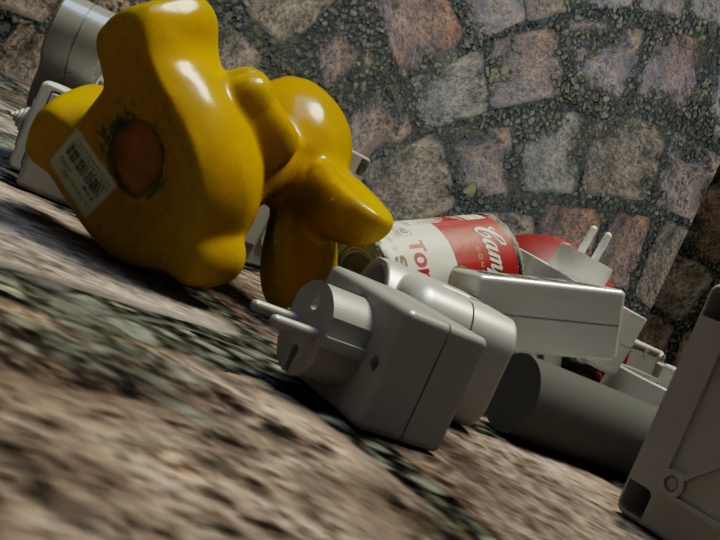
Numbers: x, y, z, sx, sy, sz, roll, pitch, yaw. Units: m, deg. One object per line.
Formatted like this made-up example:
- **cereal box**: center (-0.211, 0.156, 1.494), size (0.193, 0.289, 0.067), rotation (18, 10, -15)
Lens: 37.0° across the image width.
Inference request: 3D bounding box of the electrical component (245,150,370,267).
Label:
- **electrical component**: center (-0.058, -0.056, 0.792), size (0.056, 0.108, 0.109), rotation (29, 6, 30)

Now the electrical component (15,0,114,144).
- **electrical component**: center (-0.193, -0.123, 0.769), size (0.074, 0.138, 0.052), rotation (24, 40, -9)

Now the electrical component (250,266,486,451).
- **electrical component**: center (-0.006, 0.027, 0.409), size (0.077, 0.047, 0.066), rotation (22, 4, -31)

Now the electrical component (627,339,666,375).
- **electrical component**: center (0.207, 0.080, 0.917), size (0.061, 0.061, 0.096), rotation (27, 5, 37)

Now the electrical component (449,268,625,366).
- **electrical component**: center (0.090, 0.042, 0.579), size (0.083, 0.075, 0.047), rotation (6, 3, -13)

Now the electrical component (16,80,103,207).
- **electrical component**: center (-0.161, -0.076, 0.650), size (0.066, 0.076, 0.047), rotation (23, 4, -19)

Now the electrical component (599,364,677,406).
- **electrical component**: center (0.193, 0.093, 0.656), size (0.108, 0.060, 0.108), rotation (24, 4, -2)

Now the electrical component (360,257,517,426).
- **electrical component**: center (0.026, 0.030, 0.516), size (0.059, 0.053, 0.095), rotation (23, 4, -17)

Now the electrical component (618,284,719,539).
- **electrical component**: center (0.175, 0.075, 0.426), size (0.056, 0.108, 0.109), rotation (18, 6, -37)

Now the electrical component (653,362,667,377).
- **electrical component**: center (0.236, 0.104, 0.820), size (0.045, 0.055, 0.045), rotation (24, 4, -2)

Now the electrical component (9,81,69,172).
- **electrical component**: center (-0.186, -0.083, 0.709), size (0.096, 0.061, 0.061), rotation (24, 4, -10)

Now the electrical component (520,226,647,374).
- **electrical component**: center (0.134, 0.007, 0.674), size (0.052, 0.073, 0.138), rotation (26, 6, -21)
